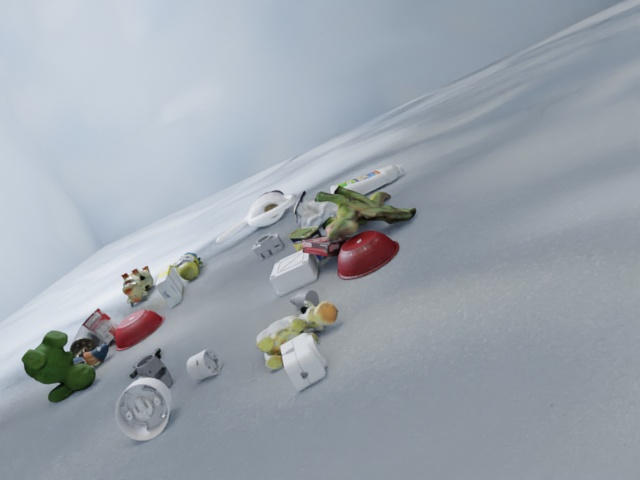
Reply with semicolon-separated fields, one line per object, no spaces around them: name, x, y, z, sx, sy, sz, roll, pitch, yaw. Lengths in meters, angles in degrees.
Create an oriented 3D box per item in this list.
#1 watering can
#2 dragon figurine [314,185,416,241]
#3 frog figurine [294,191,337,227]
watering can;-0.244;-0.099;2.019;0.347;0.103;0.227;-27;15;5
dragon figurine;0.143;-0.074;1.373;0.244;0.120;0.414;16;27;42
frog figurine;0.005;-0.083;1.644;0.160;0.121;0.139;14;19;11
